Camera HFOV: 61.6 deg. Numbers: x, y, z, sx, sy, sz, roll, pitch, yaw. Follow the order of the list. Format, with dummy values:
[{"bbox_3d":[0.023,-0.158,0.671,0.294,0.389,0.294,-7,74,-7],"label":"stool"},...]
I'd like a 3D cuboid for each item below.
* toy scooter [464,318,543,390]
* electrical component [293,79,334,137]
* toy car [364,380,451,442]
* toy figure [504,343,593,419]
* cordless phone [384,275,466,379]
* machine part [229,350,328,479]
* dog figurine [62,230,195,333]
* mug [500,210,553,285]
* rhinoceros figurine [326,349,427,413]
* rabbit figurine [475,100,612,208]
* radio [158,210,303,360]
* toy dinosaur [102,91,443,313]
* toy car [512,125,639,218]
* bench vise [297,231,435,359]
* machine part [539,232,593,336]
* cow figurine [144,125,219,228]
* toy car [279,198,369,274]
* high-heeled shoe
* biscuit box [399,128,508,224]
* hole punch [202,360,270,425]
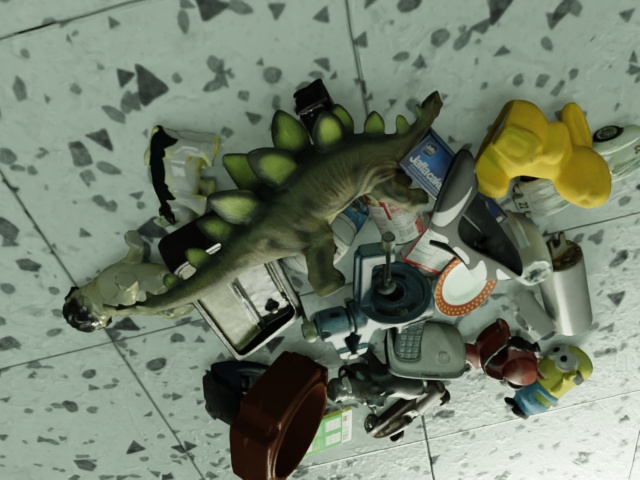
[{"bbox_3d":[0.342,0.206,1.000,0.184,0.075,0.135,16,120,-13],"label":"toy scooter"},{"bbox_3d":[0.012,-0.142,0.705,0.048,0.075,0.119,-27,120,12],"label":"electrical component"},{"bbox_3d":[0.176,0.351,1.094,0.089,0.053,0.202,30,115,-29],"label":"toy car"},{"bbox_3d":[0.452,0.279,1.062,0.089,0.082,0.180,20,115,-43],"label":"toy figure"},{"bbox_3d":[0.192,0.148,0.943,0.147,0.089,0.184,5,105,-11],"label":"cordless phone"},{"bbox_3d":[-0.065,0.314,0.938,0.087,0.201,0.201,19,128,24],"label":"machine part"},{"bbox_3d":[-0.284,0.092,0.832,0.172,0.121,0.190,34,129,-24],"label":"dog figurine"},{"bbox_3d":[0.315,0.009,0.834,0.081,0.107,0.109,-20,127,5],"label":"mug"},{"bbox_3d":[0.101,0.263,0.982,0.190,0.112,0.073,3,127,-21],"label":"rhinoceros figurine"},{"bbox_3d":[0.306,-0.107,0.721,0.173,0.162,0.121,30,139,8],"label":"rabbit figurine"},{"bbox_3d":[-0.117,0.060,0.766,0.131,0.073,0.229,-33,138,-10],"label":"radio"},{"bbox_3d":[-0.032,-0.036,0.646,0.471,0.105,0.198,-42,116,-5],"label":"toy dinosaur"},{"bbox_3d":[0.384,-0.099,0.797,0.202,0.056,0.073,-29,124,12],"label":"toy car"},{"bbox_3d":[0.073,0.079,0.814,0.224,0.129,0.240,-4,138,-2],"label":"bench vise"},{"bbox_3d":[0.417,0.084,0.919,0.079,0.079,0.242,-22,126,8],"label":"machine part"},{"bbox_3d":[-0.194,-0.070,0.733,0.098,0.068,0.167,11,120,-8],"label":"cow figurine"},{"bbox_3d":[-0.002,-0.002,0.787,0.162,0.103,0.109,-33,124,18],"label":"toy car"},{"bbox_3d":[0.224,-0.020,0.716,0.145,0.086,0.248,18,154,13],"label":"high-heeled shoe"},{"bbox_3d":[0.188,-0.084,0.779,0.063,0.059,0.202,-41,120,20],"label":"biscuit box"},{"bbox_3d":[-0.148,0.276,0.985,0.116,0.092,0.142,19,132,20],"label":"hole punch"}]
